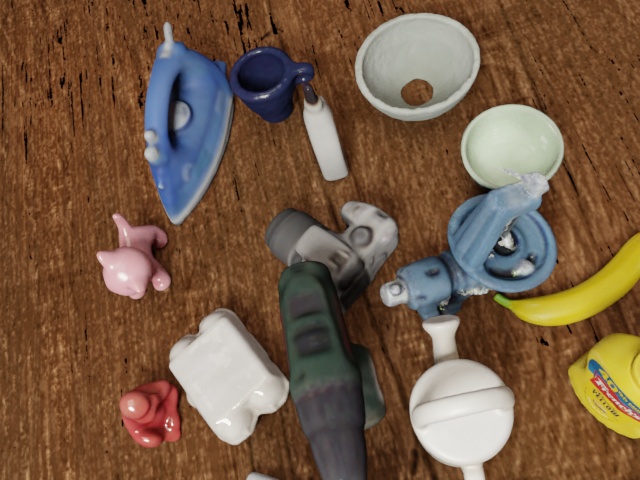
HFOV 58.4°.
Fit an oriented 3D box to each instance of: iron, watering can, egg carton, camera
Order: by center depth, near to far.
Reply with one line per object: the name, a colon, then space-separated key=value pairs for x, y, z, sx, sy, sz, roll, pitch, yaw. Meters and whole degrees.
watering can: x=0.135 y=0.164 z=0.569 sx=0.101 sy=0.194 sz=0.172 roll=-31 pitch=65 yaw=-2
egg carton: x=-0.111 y=0.162 z=0.688 sx=0.107 sy=0.069 sz=0.150 roll=-42 pitch=66 yaw=-7
camera: x=0.007 y=0.003 z=0.713 sx=0.136 sy=0.101 sz=0.143 roll=36 pitch=79 yaw=22
iron: x=-0.204 y=-0.166 z=0.802 sx=0.118 sy=0.142 sz=0.258 roll=0 pitch=68 yaw=12

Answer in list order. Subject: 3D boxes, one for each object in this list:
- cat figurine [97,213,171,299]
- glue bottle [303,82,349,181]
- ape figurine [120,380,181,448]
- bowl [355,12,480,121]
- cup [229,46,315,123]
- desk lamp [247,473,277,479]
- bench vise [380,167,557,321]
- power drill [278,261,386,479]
cat figurine: x=-0.247 y=0.024 z=0.746 sx=0.067 sy=0.118 sz=0.127 roll=-18 pitch=66 yaw=4
glue bottle: x=0.001 y=-0.147 z=0.735 sx=0.037 sy=0.173 sz=0.078 roll=-17 pitch=66 yaw=5
ape figurine: x=-0.206 y=0.201 z=0.679 sx=0.076 sy=0.092 sz=0.078 roll=26 pitch=75 yaw=20
bowl: x=0.135 y=-0.227 z=0.795 sx=0.167 sy=0.075 sz=0.167 roll=-4 pitch=67 yaw=10
cup: x=-0.059 y=-0.215 z=0.818 sx=0.117 sy=0.095 sz=0.091 roll=-7 pitch=67 yaw=9
desk lamp: x=-0.019 y=0.300 z=0.534 sx=0.202 sy=0.214 sz=0.118 roll=11 pitch=71 yaw=16
bench vise: x=0.169 y=0.019 z=0.608 sx=0.207 sy=0.220 sz=0.121 roll=-41 pitch=66 yaw=-7
power drill: x=0.016 y=0.144 z=0.593 sx=0.075 sy=0.209 sz=0.229 roll=-18 pitch=66 yaw=4
